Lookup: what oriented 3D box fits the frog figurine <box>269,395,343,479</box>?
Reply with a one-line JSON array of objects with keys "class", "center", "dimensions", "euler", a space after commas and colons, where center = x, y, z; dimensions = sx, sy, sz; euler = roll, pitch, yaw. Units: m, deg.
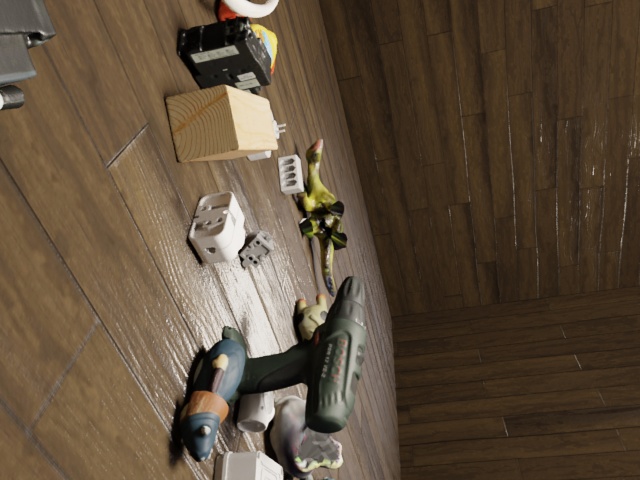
[{"class": "frog figurine", "center": [-0.040, 0.333, 0.902], "dimensions": [0.136, 0.124, 0.159], "euler": [57, -23, -15]}]

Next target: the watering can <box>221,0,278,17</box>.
[{"class": "watering can", "center": [-0.169, -0.486, 0.854], "dimensions": [0.352, 0.103, 0.223], "euler": [-37, 111, -60]}]

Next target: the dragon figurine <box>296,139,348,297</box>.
[{"class": "dragon figurine", "center": [0.004, -0.072, 1.425], "dimensions": [0.247, 0.122, 0.403], "euler": [-94, 180, -67]}]
